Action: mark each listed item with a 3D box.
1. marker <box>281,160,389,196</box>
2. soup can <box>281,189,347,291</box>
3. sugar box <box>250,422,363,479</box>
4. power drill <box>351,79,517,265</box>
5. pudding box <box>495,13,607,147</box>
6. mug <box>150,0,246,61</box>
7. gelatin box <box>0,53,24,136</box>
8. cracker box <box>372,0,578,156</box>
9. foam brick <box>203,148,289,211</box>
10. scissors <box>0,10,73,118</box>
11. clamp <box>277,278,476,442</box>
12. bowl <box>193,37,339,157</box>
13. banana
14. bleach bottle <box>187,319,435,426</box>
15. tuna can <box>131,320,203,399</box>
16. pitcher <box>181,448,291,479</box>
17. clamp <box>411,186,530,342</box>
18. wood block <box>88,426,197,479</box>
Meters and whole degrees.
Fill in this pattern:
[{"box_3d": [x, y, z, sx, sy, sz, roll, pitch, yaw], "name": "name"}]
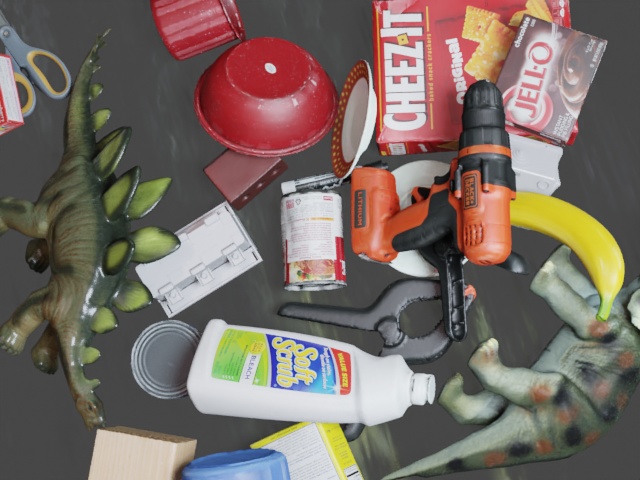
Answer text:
[{"box_3d": [0.017, -0.068, 1.189, 0.121, 0.020, 0.020, -13, 80, 5], "name": "marker"}, {"box_3d": [-0.008, 0.001, 1.157, 0.068, 0.068, 0.102, -4, 80, 7], "name": "soup can"}, {"box_3d": [0.005, 0.276, 1.115, 0.093, 0.048, 0.176, -29, 81, 25], "name": "sugar box"}, {"box_3d": [0.113, -0.056, 1.079, 0.188, 0.057, 0.184, -14, 69, 47], "name": "power drill"}, {"box_3d": [0.230, -0.163, 1.091, 0.090, 0.039, 0.113, 22, 86, 11], "name": "pudding box"}, {"box_3d": [-0.141, -0.262, 1.210, 0.081, 0.093, 0.117, -20, 49, 9], "name": "mug"}, {"box_3d": [-0.386, -0.164, 1.236, 0.073, 0.030, 0.089, -19, 80, 28], "name": "gelatin box"}, {"box_3d": [0.166, -0.182, 1.160, 0.214, 0.072, 0.164, -2, 81, 7], "name": "cracker box"}, {"box_3d": [-0.081, -0.079, 1.187, 0.078, 0.053, 0.051, -41, 79, 1], "name": "foam brick"}, {"box_3d": [-0.378, -0.224, 1.265, 0.202, 0.016, 0.096, 41, 89, 11], "name": "scissors"}, {"box_3d": [0.076, 0.112, 1.146, 0.210, 0.036, 0.164, -21, 80, 6], "name": "clamp"}, {"box_3d": [-0.057, -0.169, 1.162, 0.162, 0.055, 0.162, 2, 56, -4], "name": "bowl"}, {"box_3d": [0.233, -0.004, 1.039, 0.069, 0.037, 0.198, -37, 45, -4], "name": "banana"}, {"box_3d": [-0.005, 0.138, 1.098, 0.251, 0.068, 0.102, 1, 49, 20], "name": "bleach bottle"}, {"box_3d": [-0.162, 0.132, 1.175, 0.086, 0.033, 0.086, -1, 81, 7], "name": "tuna can"}, {"box_3d": [-0.083, 0.340, 1.066, 0.145, 0.148, 0.243, -9, 87, 39], "name": "pitcher"}, {"box_3d": [0.137, 0.018, 1.108, 0.120, 0.039, 0.172, -54, 45, 22], "name": "clamp"}, {"box_3d": [-0.198, 0.307, 1.125, 0.091, 0.090, 0.206, 8, 83, 8], "name": "wood block"}]
